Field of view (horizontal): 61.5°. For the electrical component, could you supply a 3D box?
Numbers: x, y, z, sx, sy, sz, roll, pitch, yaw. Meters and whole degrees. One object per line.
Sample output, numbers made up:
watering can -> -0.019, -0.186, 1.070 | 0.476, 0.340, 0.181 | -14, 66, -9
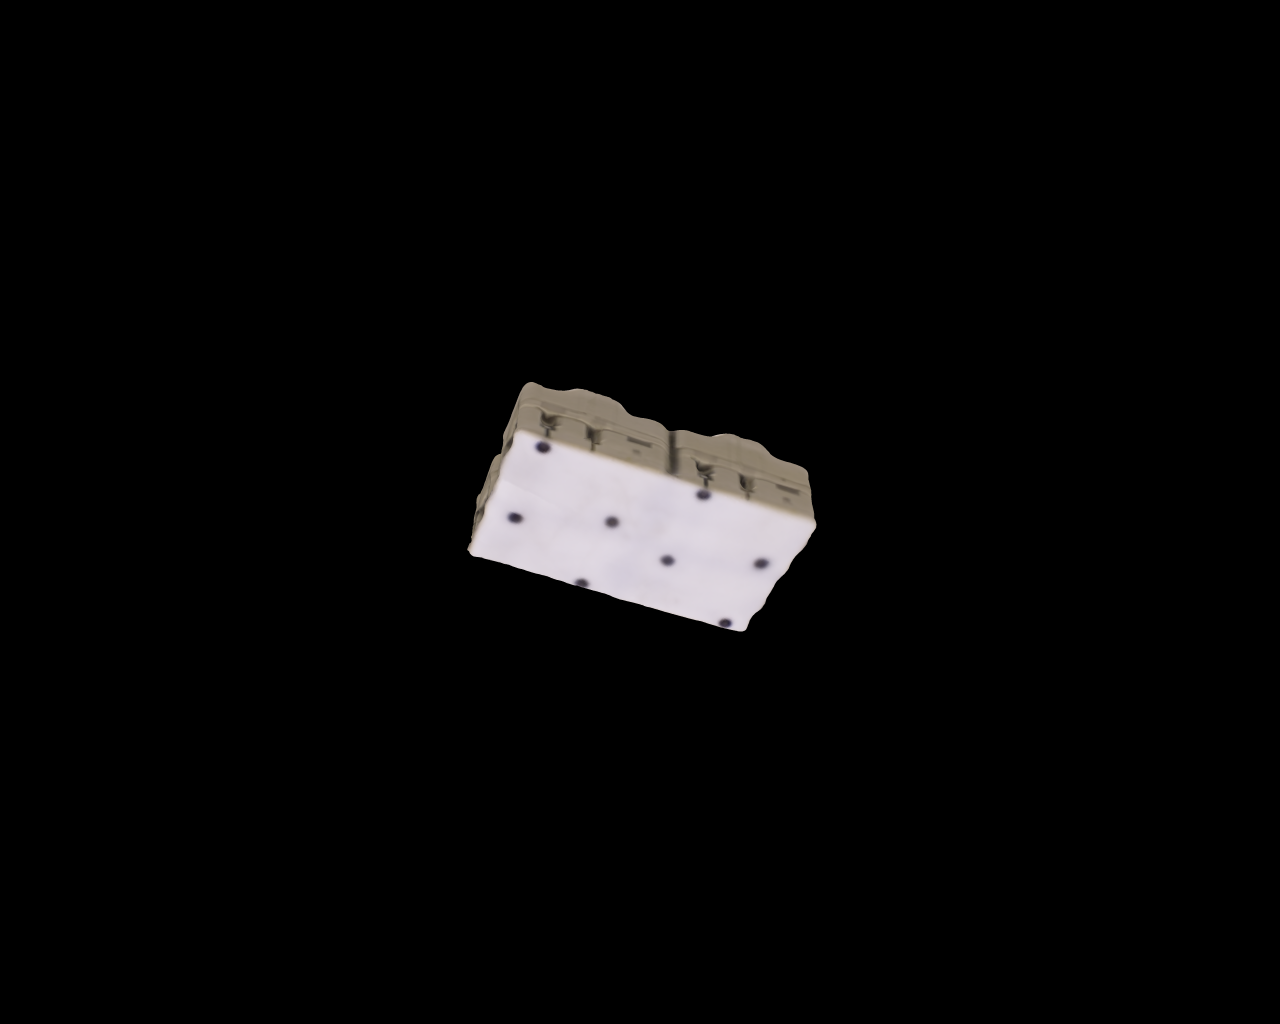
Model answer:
electrical component -> 0.001, -0.003, 0.650 | 0.186, 0.105, 0.060 | 17, 39, -14
